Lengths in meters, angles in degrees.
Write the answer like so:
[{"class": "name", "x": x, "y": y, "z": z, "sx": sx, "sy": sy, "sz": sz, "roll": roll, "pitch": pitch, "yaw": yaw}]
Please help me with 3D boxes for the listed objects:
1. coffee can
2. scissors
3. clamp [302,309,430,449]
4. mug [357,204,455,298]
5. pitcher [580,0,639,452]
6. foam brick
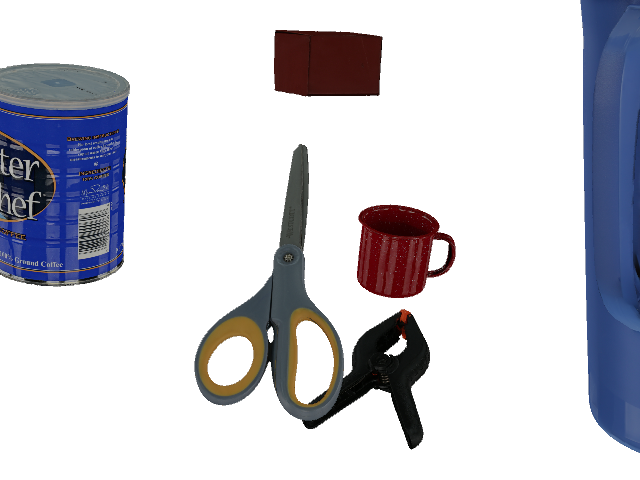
[{"class": "coffee can", "x": -0.195, "y": -0.051, "z": 0.792, "sx": 0.103, "sy": 0.140, "sz": 0.103, "roll": 5, "pitch": 22, "yaw": -2}, {"class": "scissors", "x": -0.037, "y": 0.023, "z": 0.657, "sx": 0.096, "sy": 0.202, "sz": 0.016, "roll": -12, "pitch": -37, "yaw": -3}, {"class": "clamp", "x": 0.070, "y": 0.138, "z": 1.061, "sx": 0.120, "sy": 0.039, "sz": 0.171, "roll": 18, "pitch": 48, "yaw": 23}, {"class": "mug", "x": 0.098, "y": 0.014, "z": 1.234, "sx": 0.117, "sy": 0.081, "sz": 0.093, "roll": 3, "pitch": 25, "yaw": -6}, {"class": "pitcher", "x": 0.187, "y": -0.012, "z": 0.528, "sx": 0.149, "sy": 0.243, "sz": 0.145, "roll": -4, "pitch": 19, "yaw": -3}, {"class": "foam brick", "x": 0.006, "y": -0.149, "z": 0.901, "sx": 0.078, "sy": 0.051, "sz": 0.053, "roll": -6, "pitch": 17, "yaw": -34}]
